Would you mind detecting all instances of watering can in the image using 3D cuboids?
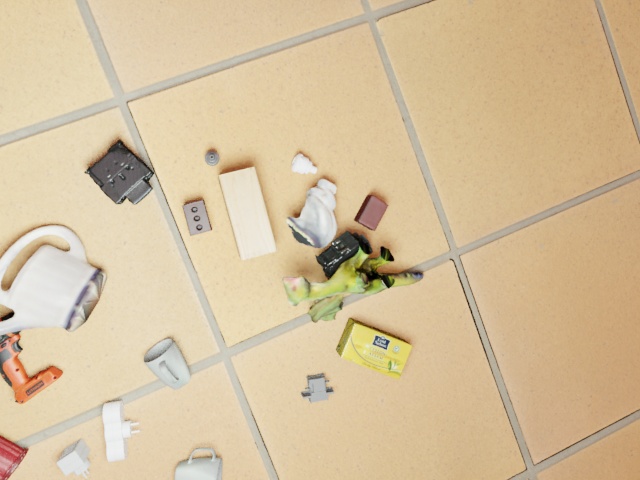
[{"bbox_3d":[-0.619,0.135,1.130,0.223,0.102,0.354,27,64,-11],"label":"watering can"}]

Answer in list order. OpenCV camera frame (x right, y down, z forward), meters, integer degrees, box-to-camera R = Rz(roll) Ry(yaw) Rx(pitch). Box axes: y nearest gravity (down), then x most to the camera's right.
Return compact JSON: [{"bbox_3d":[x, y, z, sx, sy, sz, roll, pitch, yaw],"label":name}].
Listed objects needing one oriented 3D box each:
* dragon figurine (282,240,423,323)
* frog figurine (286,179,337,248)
[{"bbox_3d":[0.074,0.125,1.265,0.239,0.407,0.125,-39,55,27],"label":"dragon figurine"},{"bbox_3d":[0.004,-0.064,1.269,0.161,0.124,0.135,-49,133,-14],"label":"frog figurine"}]
